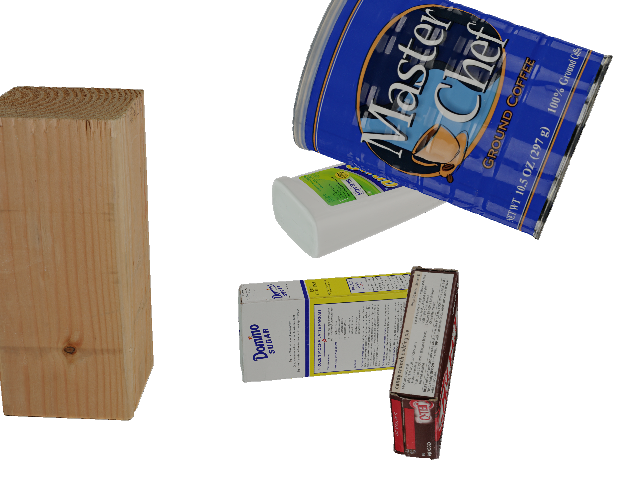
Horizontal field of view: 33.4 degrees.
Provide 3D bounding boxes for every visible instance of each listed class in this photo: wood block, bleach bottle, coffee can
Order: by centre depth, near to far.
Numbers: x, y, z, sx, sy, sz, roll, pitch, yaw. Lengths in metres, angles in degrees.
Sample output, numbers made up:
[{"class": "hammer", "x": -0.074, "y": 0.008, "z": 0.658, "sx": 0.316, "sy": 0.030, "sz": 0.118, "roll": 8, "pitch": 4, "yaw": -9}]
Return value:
[{"class": "coffee can", "x": 0.069, "y": -0.073, "z": 0.569, "sx": 0.140, "sy": 0.103, "sz": 0.102, "roll": 22, "pitch": 4, "yaw": 11}, {"class": "wood block", "x": -0.166, "y": 0.007, "z": 0.716, "sx": 0.091, "sy": 0.206, "sz": 0.090, "roll": 2, "pitch": 20, "yaw": 1}, {"class": "bleach bottle", "x": 0.078, "y": -0.063, "z": 1.201, "sx": 0.250, "sy": 0.068, "sz": 0.103, "roll": -22, "pitch": 44, "yaw": -23}]

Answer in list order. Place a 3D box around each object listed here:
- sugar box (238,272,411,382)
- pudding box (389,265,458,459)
[{"class": "sugar box", "x": 0.008, "y": 0.084, "z": 1.045, "sx": 0.176, "sy": 0.093, "sz": 0.048, "roll": -2, "pitch": 26, "yaw": -6}, {"class": "pudding box", "x": 0.077, "y": 0.089, "z": 0.782, "sx": 0.039, "sy": 0.113, "sz": 0.090, "roll": 5, "pitch": -37, "yaw": 9}]
